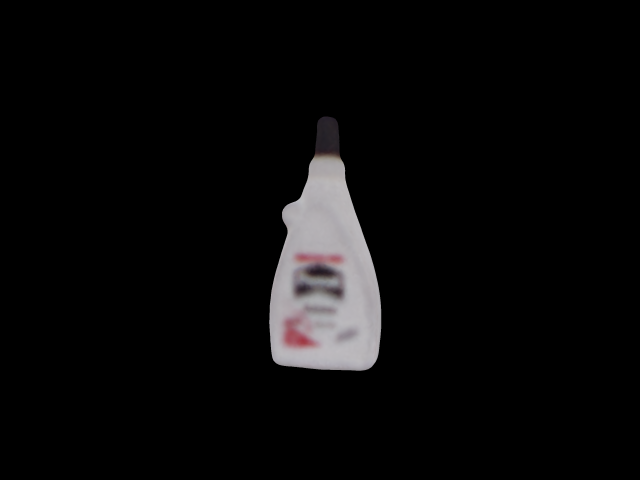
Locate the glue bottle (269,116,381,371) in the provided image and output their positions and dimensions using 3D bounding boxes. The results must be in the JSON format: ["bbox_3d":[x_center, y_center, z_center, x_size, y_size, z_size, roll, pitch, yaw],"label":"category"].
[{"bbox_3d":[0.004,0.001,0.400,0.078,0.173,0.037,0,2,12],"label":"glue bottle"}]
